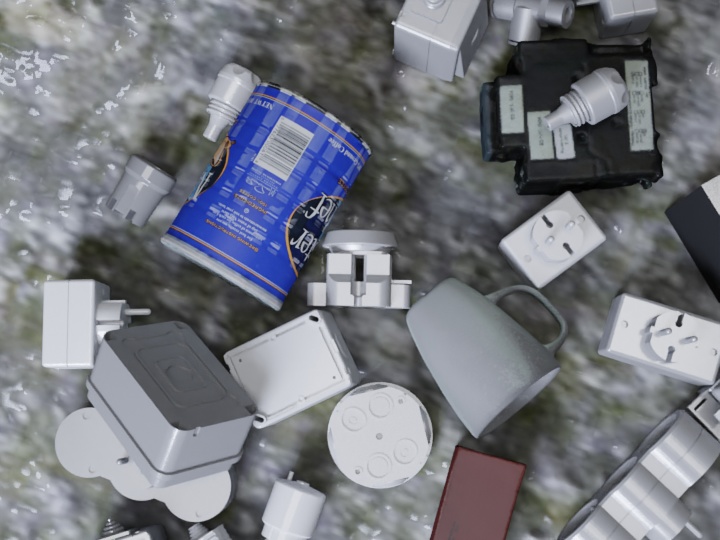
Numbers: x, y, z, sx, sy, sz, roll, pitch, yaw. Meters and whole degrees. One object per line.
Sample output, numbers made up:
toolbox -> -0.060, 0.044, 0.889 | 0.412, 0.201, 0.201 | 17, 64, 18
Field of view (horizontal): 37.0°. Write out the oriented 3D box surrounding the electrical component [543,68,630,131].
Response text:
electrical component -> 0.163, -0.121, 0.785 | 0.061, 0.035, 0.035 | -29, 83, 0

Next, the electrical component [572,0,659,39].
electrical component -> 0.186, -0.229, 0.848 | 0.076, 0.047, 0.083 | -9, 83, 1

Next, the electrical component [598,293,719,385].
electrical component -> 0.229, 0.050, 0.797 | 0.083, 0.075, 0.047 | 17, 84, 4

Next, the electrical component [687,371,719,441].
electrical component -> 0.316, 0.119, 0.792 | 0.079, 0.063, 0.121 | -43, 83, -3

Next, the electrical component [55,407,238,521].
electrical component -> -0.161, 0.144, 0.799 | 0.138, 0.073, 0.052 | 21, 84, 4

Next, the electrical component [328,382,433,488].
electrical component -> 0.015, 0.124, 0.807 | 0.080, 0.051, 0.080 | 0, 83, 2

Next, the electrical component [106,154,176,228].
electrical component -> -0.173, -0.062, 0.844 | 0.040, 0.040, 0.046 | 32, 91, 5

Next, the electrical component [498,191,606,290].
electrical component -> 0.146, -0.023, 0.809 | 0.066, 0.076, 0.047 | -36, 83, -3

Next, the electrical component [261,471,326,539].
electrical component -> -0.055, 0.193, 0.806 | 0.040, 0.040, 0.078 | 19, 84, 4

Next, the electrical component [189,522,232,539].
electrical component -> -0.103, 0.225, 0.802 | 0.043, 0.043, 0.081 | -33, 83, -2

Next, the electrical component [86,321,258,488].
electrical component -> -0.138, 0.096, 0.780 | 0.113, 0.078, 0.057 | 44, 124, 33

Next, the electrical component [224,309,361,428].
electrical component -> -0.055, 0.077, 0.814 | 0.096, 0.061, 0.061 | -26, 83, 6

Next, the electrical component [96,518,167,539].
electrical component -> -0.170, 0.230, 0.794 | 0.062, 0.061, 0.096 | -17, 83, 0

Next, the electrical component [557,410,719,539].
electrical component -> 0.218, 0.177, 0.793 | 0.074, 0.052, 0.138 | 43, 86, 7

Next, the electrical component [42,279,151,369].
electrical component -> -0.199, 0.042, 0.826 | 0.077, 0.047, 0.065 | -1, 83, 2

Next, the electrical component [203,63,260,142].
electrical component -> -0.105, -0.131, 0.852 | 0.035, 0.035, 0.061 | 27, 87, 5

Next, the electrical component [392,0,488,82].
electrical component -> 0.064, -0.191, 0.823 | 0.061, 0.096, 0.061 | 24, 84, 4

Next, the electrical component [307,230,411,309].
electrical component -> 0.000, 0.000, 0.821 | 0.078, 0.058, 0.057 | 1, 86, 2
